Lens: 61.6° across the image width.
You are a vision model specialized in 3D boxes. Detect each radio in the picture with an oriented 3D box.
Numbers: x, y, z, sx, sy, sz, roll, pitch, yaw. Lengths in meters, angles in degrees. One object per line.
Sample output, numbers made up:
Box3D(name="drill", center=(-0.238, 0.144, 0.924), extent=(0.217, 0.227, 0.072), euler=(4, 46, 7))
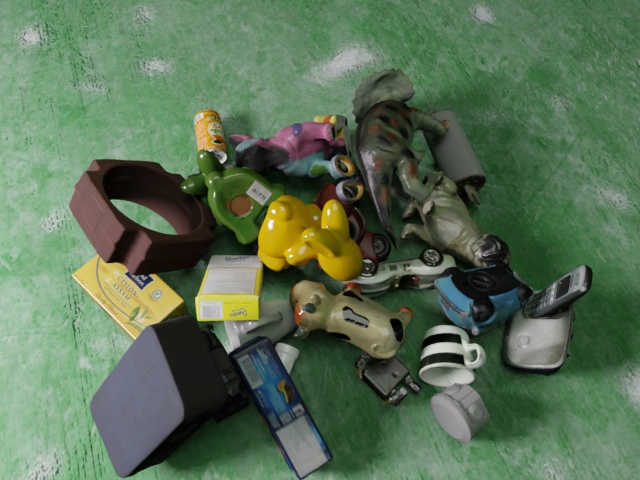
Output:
Box3D(name="radio", center=(-0.225, 0.217, 0.731), extent=(0.073, 0.229, 0.131), euler=(-7, 57, -49))

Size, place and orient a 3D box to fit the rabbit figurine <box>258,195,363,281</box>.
Box3D(name="rabbit figurine", center=(-0.002, -0.003, 0.860), extent=(0.173, 0.162, 0.122), euler=(34, 62, 6))

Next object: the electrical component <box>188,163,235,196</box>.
Box3D(name="electrical component", center=(-0.205, -0.118, 1.039), extent=(0.094, 0.021, 0.063), euler=(-21, 64, -16))

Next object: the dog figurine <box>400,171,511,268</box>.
Box3D(name="dog figurine", center=(0.260, -0.030, 0.991), extent=(0.190, 0.121, 0.172), euler=(27, 56, -9))

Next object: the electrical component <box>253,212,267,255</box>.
Box3D(name="electrical component", center=(-0.070, -0.018, 0.972), extent=(0.075, 0.047, 0.119), euler=(21, 62, -3))

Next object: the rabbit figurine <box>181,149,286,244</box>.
Box3D(name="rabbit figurine", center=(-0.162, -0.080, 0.947), extent=(0.159, 0.170, 0.121), euler=(27, 94, -21))

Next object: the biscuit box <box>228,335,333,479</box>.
Box3D(name="biscuit box", center=(-0.060, 0.238, 0.780), extent=(0.059, 0.063, 0.202), euler=(-28, 89, -17))

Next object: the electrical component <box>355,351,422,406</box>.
Box3D(name="electrical component", center=(0.104, 0.218, 0.854), extent=(0.078, 0.045, 0.102), euler=(-33, 67, -19))

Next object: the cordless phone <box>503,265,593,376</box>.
Box3D(name="cordless phone", center=(0.371, 0.128, 0.845), extent=(0.089, 0.184, 0.146), euler=(23, 61, 4))

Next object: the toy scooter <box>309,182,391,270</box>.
Box3D(name="toy scooter", center=(0.031, -0.016, 0.969), extent=(0.135, 0.075, 0.184), euler=(-28, 70, -18))

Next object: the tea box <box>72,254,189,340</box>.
Box3D(name="tea box", center=(-0.310, 0.092, 0.886), extent=(0.170, 0.068, 0.098), euler=(37, 65, 17))

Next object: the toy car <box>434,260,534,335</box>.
Box3D(name="toy car", center=(0.267, 0.104, 0.897), extent=(0.162, 0.102, 0.109), euler=(-11, 40, -22))

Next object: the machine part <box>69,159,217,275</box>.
Box3D(name="machine part", center=(-0.292, -0.040, 0.898), extent=(0.201, 0.087, 0.201), euler=(49, 30, 21))

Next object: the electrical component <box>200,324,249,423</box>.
Box3D(name="electrical component", center=(-0.156, 0.201, 0.795), extent=(0.058, 0.134, 0.115), euler=(-24, 67, -17))

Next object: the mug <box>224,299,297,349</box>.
Box3D(name="mug", center=(-0.090, 0.131, 0.860), extent=(0.107, 0.109, 0.081), euler=(-19, 72, -25))

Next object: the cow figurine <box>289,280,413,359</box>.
Box3D(name="cow figurine", center=(0.040, 0.125, 0.847), extent=(0.195, 0.085, 0.127), euler=(26, 28, 11))

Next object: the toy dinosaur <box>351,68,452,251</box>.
Box3D(name="toy dinosaur", center=(0.121, -0.176, 0.978), extent=(0.192, 0.131, 0.405), euler=(31, 44, -10))

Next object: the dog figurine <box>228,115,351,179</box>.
Box3D(name="dog figurine", center=(-0.061, -0.173, 1.032), extent=(0.219, 0.108, 0.191), euler=(-2, 23, 16))

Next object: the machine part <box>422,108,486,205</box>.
Box3D(name="machine part", center=(0.264, -0.173, 1.071), extent=(0.079, 0.079, 0.243), euler=(-11, 63, -10))

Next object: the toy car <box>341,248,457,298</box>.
Box3D(name="toy car", center=(0.135, 0.061, 0.929), extent=(0.202, 0.073, 0.056), euler=(-9, 60, -9))
